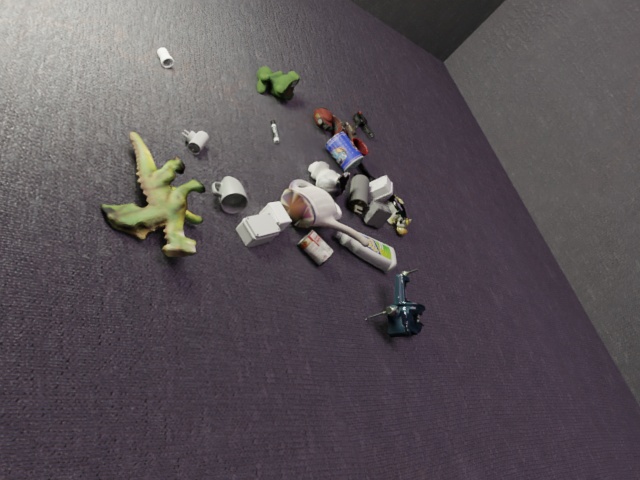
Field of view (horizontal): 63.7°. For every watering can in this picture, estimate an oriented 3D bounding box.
[{"bbox_3d":[0.005,-0.088,1.753,0.352,0.102,0.226,46,33,21],"label":"watering can"}]

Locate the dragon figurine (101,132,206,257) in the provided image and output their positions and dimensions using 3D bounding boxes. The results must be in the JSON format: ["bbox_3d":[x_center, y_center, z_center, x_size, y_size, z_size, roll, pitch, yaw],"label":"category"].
[{"bbox_3d":[-0.447,-0.109,1.338,0.412,0.119,0.247,43,42,10],"label":"dragon figurine"}]

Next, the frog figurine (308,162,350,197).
[{"bbox_3d":[0.021,-0.231,1.961,0.160,0.120,0.140,17,38,21],"label":"frog figurine"}]
